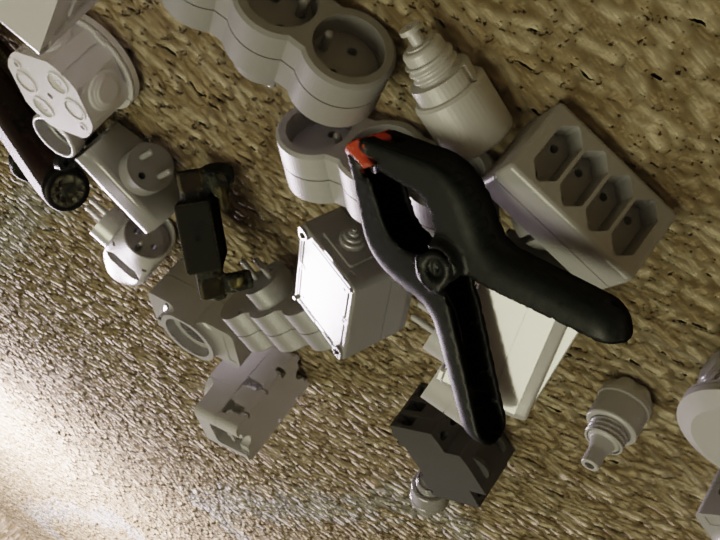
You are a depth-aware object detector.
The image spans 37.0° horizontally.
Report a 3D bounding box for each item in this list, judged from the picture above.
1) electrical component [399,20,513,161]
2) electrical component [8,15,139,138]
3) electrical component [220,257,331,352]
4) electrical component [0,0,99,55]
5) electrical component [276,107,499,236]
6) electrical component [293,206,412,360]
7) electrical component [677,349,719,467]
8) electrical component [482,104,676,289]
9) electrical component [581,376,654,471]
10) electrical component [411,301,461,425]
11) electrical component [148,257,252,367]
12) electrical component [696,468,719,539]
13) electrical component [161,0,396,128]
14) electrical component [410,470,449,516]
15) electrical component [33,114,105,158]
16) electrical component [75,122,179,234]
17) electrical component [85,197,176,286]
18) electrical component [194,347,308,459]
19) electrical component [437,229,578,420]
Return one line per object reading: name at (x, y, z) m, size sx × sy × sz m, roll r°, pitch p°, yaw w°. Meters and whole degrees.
electrical component at (0.045, -0.091, 0.544) m, size 0.040 × 0.040 × 0.078 m, roll -3°, pitch 130°, yaw 50°
electrical component at (-0.197, -0.135, 0.742) m, size 0.080 × 0.051 × 0.080 m, roll 28°, pitch 149°, yaw 18°
electrical component at (-0.062, 0.019, 0.807) m, size 0.138 × 0.052 × 0.073 m, roll -6°, pitch 128°, yaw 52°
electrical component at (-0.152, -0.179, 0.565) m, size 0.057 × 0.113 × 0.078 m, roll 40°, pitch 151°, yaw -9°
electrical component at (0.017, -0.044, 0.629) m, size 0.138 × 0.052 × 0.073 m, roll 23°, pitch 148°, yaw 26°
electrical component at (0.000, 0.000, 0.694) m, size 0.061 × 0.061 × 0.096 m, roll 51°, pitch 153°, yaw 27°
electrical component at (0.216, 0.076, 0.577) m, size 0.080 × 0.051 × 0.080 m, roll 28°, pitch 150°, yaw 18°
electrical component at (0.103, -0.032, 0.556) m, size 0.083 × 0.047 × 0.076 m, roll 43°, pitch 160°, yaw -7°
electrical component at (0.155, 0.097, 0.664) m, size 0.035 × 0.061 × 0.035 m, roll 28°, pitch 149°, yaw 18°
electrical component at (0.066, 0.046, 0.702) m, size 0.074 × 0.052 × 0.138 m, roll 35°, pitch 150°, yaw 7°
electrical component at (-0.128, 0.037, 0.905) m, size 0.089 × 0.055 × 0.050 m, roll 26°, pitch 149°, yaw 22°
electrical component at (0.280, 0.155, 0.606) m, size 0.150 × 0.061 × 0.089 m, roll -8°, pitch 127°, yaw 53°
electrical component at (-0.050, -0.126, 0.587) m, size 0.138 × 0.052 × 0.073 m, roll 37°, pitch 151°, yaw 3°
electrical component at (0.061, 0.184, 0.923) m, size 0.035 × 0.035 × 0.061 m, roll 27°, pitch 147°, yaw 20°
electrical component at (-0.212, -0.112, 0.796) m, size 0.040 × 0.046 × 0.040 m, roll 28°, pitch 149°, yaw 18°
electrical component at (-0.163, -0.072, 0.799) m, size 0.077 × 0.044 × 0.079 m, roll 48°, pitch 150°, yaw -17°
electrical component at (-0.198, -0.030, 0.901) m, size 0.079 × 0.043 × 0.077 m, roll 43°, pitch 151°, yaw -6°
electrical component at (-0.097, 0.109, 0.936) m, size 0.056 × 0.089 × 0.050 m, roll 21°, pitch 146°, yaw 29°
electrical component at (0.088, 0.036, 0.596) m, size 0.061 × 0.062 × 0.096 m, roll 24°, pitch 115°, yaw 12°
